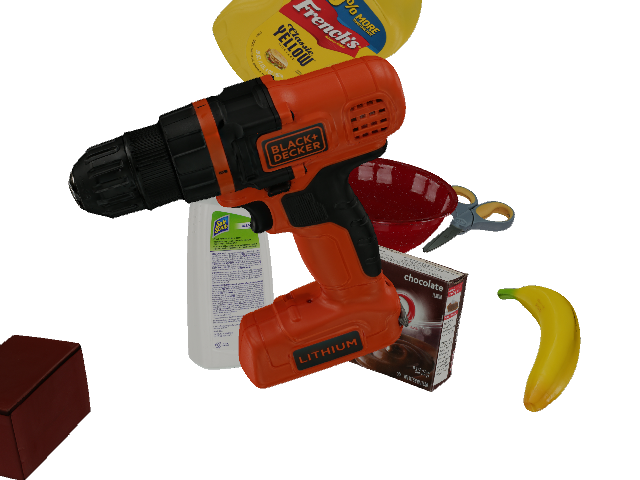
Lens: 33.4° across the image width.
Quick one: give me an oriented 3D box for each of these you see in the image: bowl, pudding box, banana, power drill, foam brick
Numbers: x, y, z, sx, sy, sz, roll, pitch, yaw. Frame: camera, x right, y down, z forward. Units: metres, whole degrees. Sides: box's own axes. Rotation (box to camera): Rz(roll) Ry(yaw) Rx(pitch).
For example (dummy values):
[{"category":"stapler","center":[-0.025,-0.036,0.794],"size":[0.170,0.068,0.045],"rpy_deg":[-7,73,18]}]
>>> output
[{"category":"bowl","center":[0.048,-0.028,1.022],"size":[0.162,0.055,0.162],"rpy_deg":[6,26,-3]},{"category":"pudding box","center":[0.052,0.054,0.823],"size":[0.114,0.090,0.039],"rpy_deg":[17,22,28]},{"category":"banana","center":[0.220,0.096,1.040],"size":[0.070,0.037,0.197],"rpy_deg":[-29,23,16]},{"category":"power drill","center":[-0.031,-0.002,0.610],"size":[0.184,0.187,0.057],"rpy_deg":[-17,40,-4]},{"category":"foam brick","center":[-0.188,0.102,0.666],"size":[0.053,0.051,0.078],"rpy_deg":[6,28,21]}]

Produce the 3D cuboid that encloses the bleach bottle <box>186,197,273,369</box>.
[{"category":"bleach bottle","center":[-0.094,0.010,1.161],"size":[0.102,0.251,0.068],"rpy_deg":[-5,15,-29]}]

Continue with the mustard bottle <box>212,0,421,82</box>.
[{"category":"mustard bottle","center":[0.013,-0.162,0.736],"size":[0.192,0.096,0.058],"rpy_deg":[-25,23,47]}]

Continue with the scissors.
[{"category":"scissors","center":[0.147,-0.027,1.216],"size":[0.201,0.016,0.096],"rpy_deg":[-12,40,-46]}]
